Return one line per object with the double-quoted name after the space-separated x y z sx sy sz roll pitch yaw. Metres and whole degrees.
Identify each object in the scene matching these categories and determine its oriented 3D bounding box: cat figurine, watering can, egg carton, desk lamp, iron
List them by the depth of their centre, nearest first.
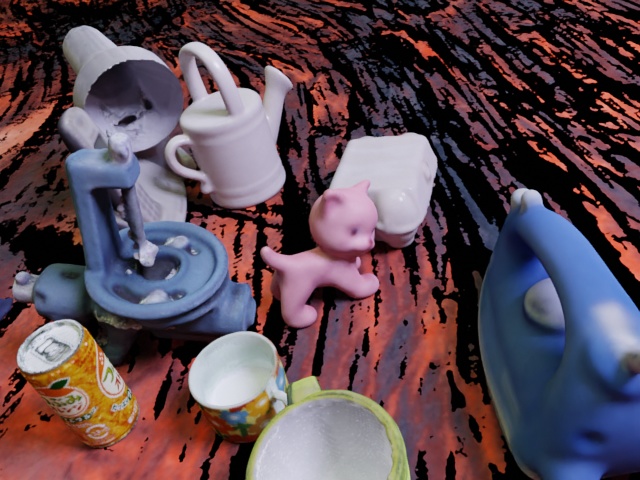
0.165 0.041 0.399 0.118 0.142 0.258 -13 38 4 "iron"
0.005 0.002 0.525 0.128 0.118 0.067 -26 39 -12 "cat figurine"
0.067 -0.056 0.612 0.107 0.069 0.150 -1 41 19 "egg carton"
-0.110 -0.147 0.686 0.100 0.194 0.173 10 46 30 "watering can"
-0.247 -0.159 0.735 0.118 0.214 0.202 -32 41 -19 "desk lamp"

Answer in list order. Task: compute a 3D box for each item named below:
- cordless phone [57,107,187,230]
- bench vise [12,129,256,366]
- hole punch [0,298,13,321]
-0.227 -0.083 0.658 0.094 0.185 0.147 -17 38 0 "cordless phone"
-0.179 0.022 0.485 0.207 0.220 0.121 -19 38 -3 "bench vise"
-0.416 0.066 0.621 0.100 0.091 0.109 16 48 34 "hole punch"
